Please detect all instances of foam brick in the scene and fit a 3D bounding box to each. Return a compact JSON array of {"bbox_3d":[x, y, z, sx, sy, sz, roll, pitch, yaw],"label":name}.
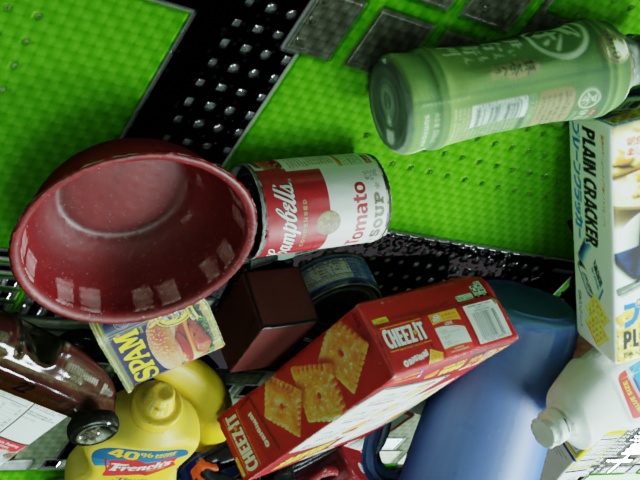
[{"bbox_3d":[-0.045,0.064,0.853,0.051,0.053,0.078,-6,151,-31],"label":"foam brick"}]

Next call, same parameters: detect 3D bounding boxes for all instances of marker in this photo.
[{"bbox_3d":[-0.006,0.001,0.840,0.121,0.020,0.020,-14,142,-16],"label":"marker"}]

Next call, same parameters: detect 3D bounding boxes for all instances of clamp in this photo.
[{"bbox_3d":[-0.032,0.230,0.984,0.171,0.120,0.039,2,140,-23],"label":"clamp"}]

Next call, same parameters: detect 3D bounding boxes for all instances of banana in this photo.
[{"bbox_3d":[-0.112,0.143,0.934,0.069,0.037,0.198,-18,143,-11],"label":"banana"}]

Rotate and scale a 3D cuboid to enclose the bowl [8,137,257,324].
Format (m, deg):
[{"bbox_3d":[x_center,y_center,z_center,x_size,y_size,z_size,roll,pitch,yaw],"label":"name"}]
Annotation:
[{"bbox_3d":[-0.126,-0.015,0.708,0.162,0.055,0.162,-12,140,-11],"label":"bowl"}]

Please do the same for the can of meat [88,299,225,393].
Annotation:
[{"bbox_3d":[-0.126,0.059,0.808,0.084,0.057,0.102,-24,144,-8],"label":"can of meat"}]

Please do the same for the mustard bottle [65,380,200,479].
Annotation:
[{"bbox_3d":[-0.152,0.168,0.894,0.096,0.058,0.192,7,144,-19],"label":"mustard bottle"}]

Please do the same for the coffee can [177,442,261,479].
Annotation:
[{"bbox_3d":[-0.075,0.271,1.027,0.102,0.140,0.103,-17,143,-13],"label":"coffee can"}]

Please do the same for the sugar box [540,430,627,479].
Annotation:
[{"bbox_3d":[0.293,0.197,1.204,0.048,0.093,0.176,1,137,-32],"label":"sugar box"}]

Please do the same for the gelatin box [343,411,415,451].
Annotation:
[{"bbox_3d":[0.041,0.176,1.077,0.073,0.030,0.089,-39,141,19],"label":"gelatin box"}]

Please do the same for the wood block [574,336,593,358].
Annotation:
[{"bbox_3d":[0.301,0.111,1.103,0.206,0.091,0.090,-20,143,-9],"label":"wood block"}]

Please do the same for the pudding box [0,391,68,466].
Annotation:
[{"bbox_3d":[-0.254,0.130,0.832,0.113,0.039,0.090,-37,141,11],"label":"pudding box"}]

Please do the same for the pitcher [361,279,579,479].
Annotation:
[{"bbox_3d":[0.147,0.162,0.998,0.149,0.145,0.243,4,110,-29],"label":"pitcher"}]

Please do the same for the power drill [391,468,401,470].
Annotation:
[{"bbox_3d":[0.038,0.337,1.249,0.184,0.057,0.188,19,125,-44],"label":"power drill"}]

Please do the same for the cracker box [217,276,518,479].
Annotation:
[{"bbox_3d":[0.036,0.116,0.904,0.163,0.072,0.214,-10,157,-44],"label":"cracker box"}]

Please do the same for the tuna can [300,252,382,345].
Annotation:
[{"bbox_3d":[0.009,0.051,0.898,0.086,0.034,0.086,-17,143,-13],"label":"tuna can"}]

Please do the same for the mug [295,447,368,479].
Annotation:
[{"bbox_3d":[0.006,0.255,1.101,0.081,0.093,0.117,-39,148,9],"label":"mug"}]

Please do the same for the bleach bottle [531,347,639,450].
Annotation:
[{"bbox_3d":[0.288,0.124,0.959,0.250,0.068,0.102,-25,114,-29],"label":"bleach bottle"}]

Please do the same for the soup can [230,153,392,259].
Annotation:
[{"bbox_3d":[-0.008,-0.026,0.764,0.102,0.068,0.069,-7,140,-25],"label":"soup can"}]
